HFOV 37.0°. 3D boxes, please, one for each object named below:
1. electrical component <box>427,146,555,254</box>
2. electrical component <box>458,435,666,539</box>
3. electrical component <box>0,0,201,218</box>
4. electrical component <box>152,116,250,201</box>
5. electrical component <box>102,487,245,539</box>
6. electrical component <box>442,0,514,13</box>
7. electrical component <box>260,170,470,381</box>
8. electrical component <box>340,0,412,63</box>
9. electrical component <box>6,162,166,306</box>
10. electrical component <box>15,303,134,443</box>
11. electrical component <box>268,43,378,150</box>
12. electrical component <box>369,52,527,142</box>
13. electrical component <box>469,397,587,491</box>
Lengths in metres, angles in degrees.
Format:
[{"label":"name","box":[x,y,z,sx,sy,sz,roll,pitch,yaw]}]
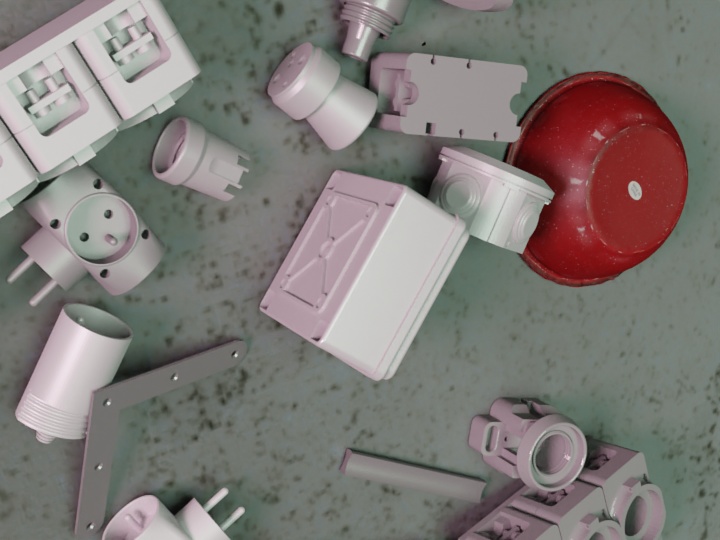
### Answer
[{"label":"electrical component","box":[0.084,-0.048,0.716,0.080,0.080,0.051,19,98,-29]},{"label":"electrical component","box":[0.156,0.204,0.801,0.150,0.062,0.089,-30,113,-32]},{"label":"electrical component","box":[-0.169,-0.087,0.571,0.150,0.089,0.061,-37,115,-16]},{"label":"electrical component","box":[-0.095,-0.065,0.644,0.046,0.040,0.040,23,90,-35]},{"label":"electrical component","box":[-0.109,0.173,0.685,0.079,0.043,0.077,-41,116,-13]},{"label":"electrical component","box":[0.067,-0.201,0.674,0.080,0.080,0.051,29,82,-29]},{"label":"electrical component","box":[0.000,0.000,0.667,0.056,0.109,0.108,30,87,-27]},{"label":"electrical component","box":[0.007,-0.162,0.672,0.043,0.043,0.062,19,94,-29]},{"label":"electrical component","box":[-0.166,-0.014,0.615,0.079,0.044,0.077,-46,117,-11]},{"label":"electrical component","box":[-0.169,0.065,0.629,0.043,0.043,0.081,21,102,-29]},{"label":"electrical component","box":[-0.023,-0.108,0.667,0.055,0.045,0.045,36,84,-28]},{"label":"electrical component","box":[0.054,-0.112,0.699,0.089,0.056,0.050,1,101,-27]},{"label":"electrical component","box":[0.129,0.128,0.790,0.078,0.057,0.058,5,99,-28]}]
